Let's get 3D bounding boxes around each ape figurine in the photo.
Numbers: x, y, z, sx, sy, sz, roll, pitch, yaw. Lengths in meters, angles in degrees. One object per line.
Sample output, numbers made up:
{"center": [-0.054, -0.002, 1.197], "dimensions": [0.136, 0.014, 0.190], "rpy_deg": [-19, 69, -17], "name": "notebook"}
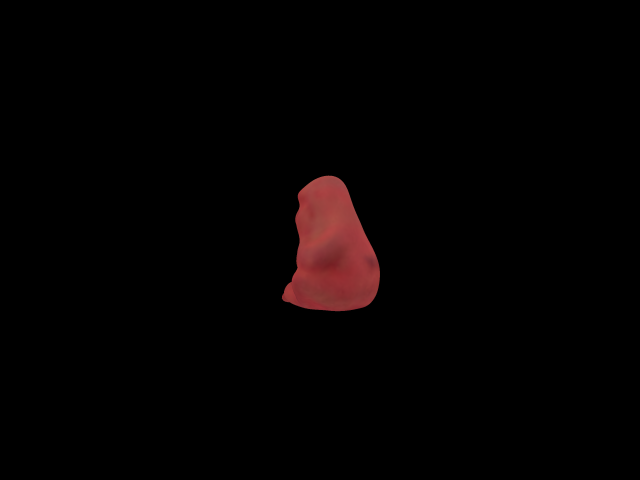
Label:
{"center": [0.004, 0.001, 0.400], "dimensions": [0.076, 0.092, 0.078], "rpy_deg": [1, 4, 20], "name": "ape figurine"}
